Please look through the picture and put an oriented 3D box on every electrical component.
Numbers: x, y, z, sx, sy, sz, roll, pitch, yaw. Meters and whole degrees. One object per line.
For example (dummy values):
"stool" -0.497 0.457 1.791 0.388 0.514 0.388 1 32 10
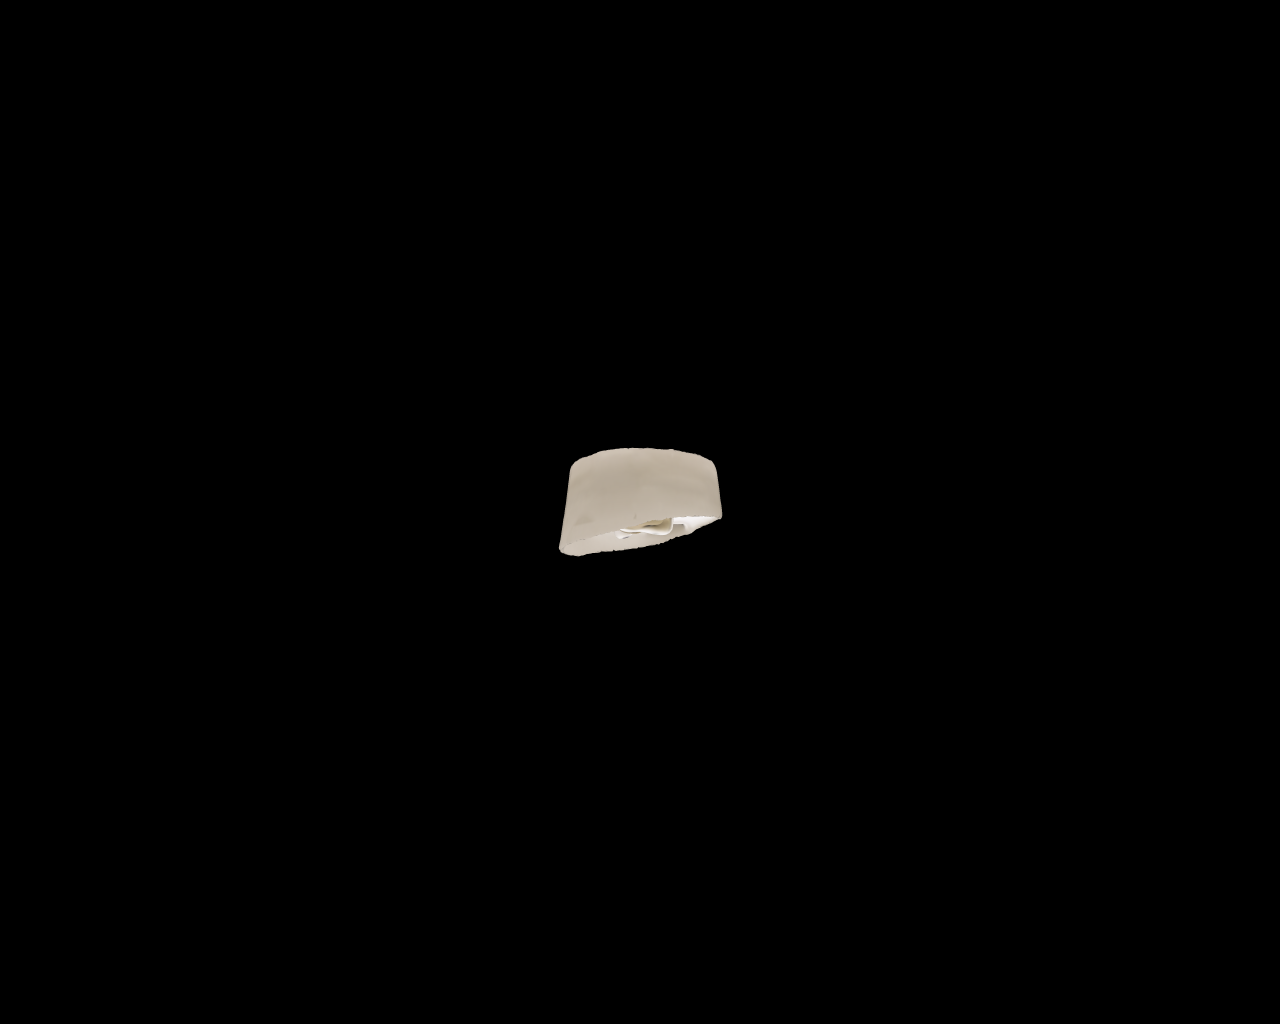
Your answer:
"electrical component" 0.001 -0.003 0.650 0.099 0.064 0.099 0 -15 0
